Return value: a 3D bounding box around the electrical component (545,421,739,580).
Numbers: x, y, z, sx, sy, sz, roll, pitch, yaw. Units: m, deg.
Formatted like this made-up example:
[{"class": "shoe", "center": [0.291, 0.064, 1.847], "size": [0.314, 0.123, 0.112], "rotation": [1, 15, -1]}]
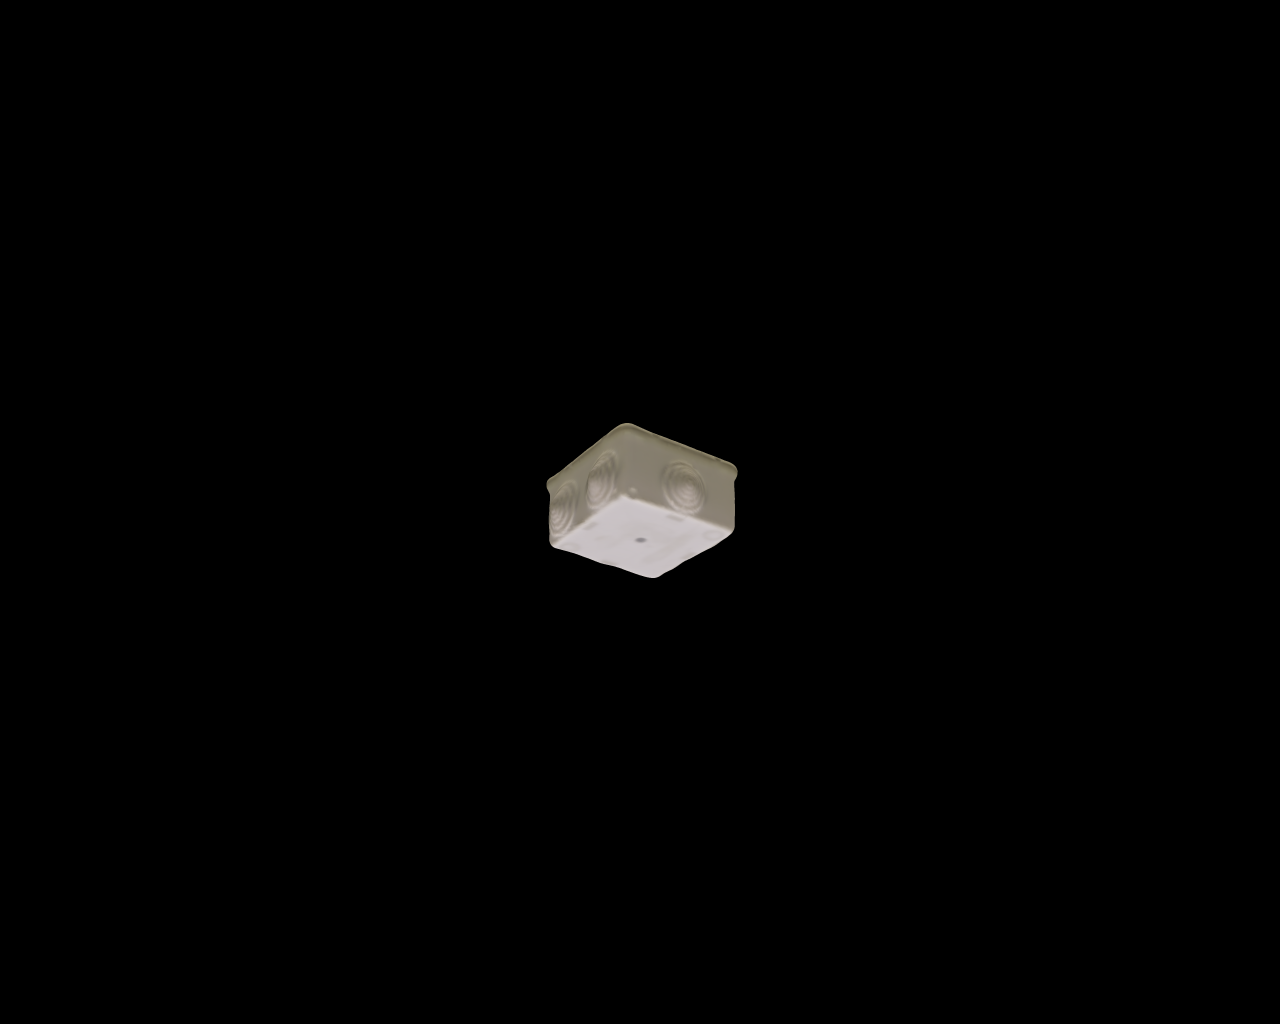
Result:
[{"class": "electrical component", "center": [0.001, -0.003, 0.650], "size": [0.100, 0.048, 0.099], "rotation": [19, -34, -31]}]
